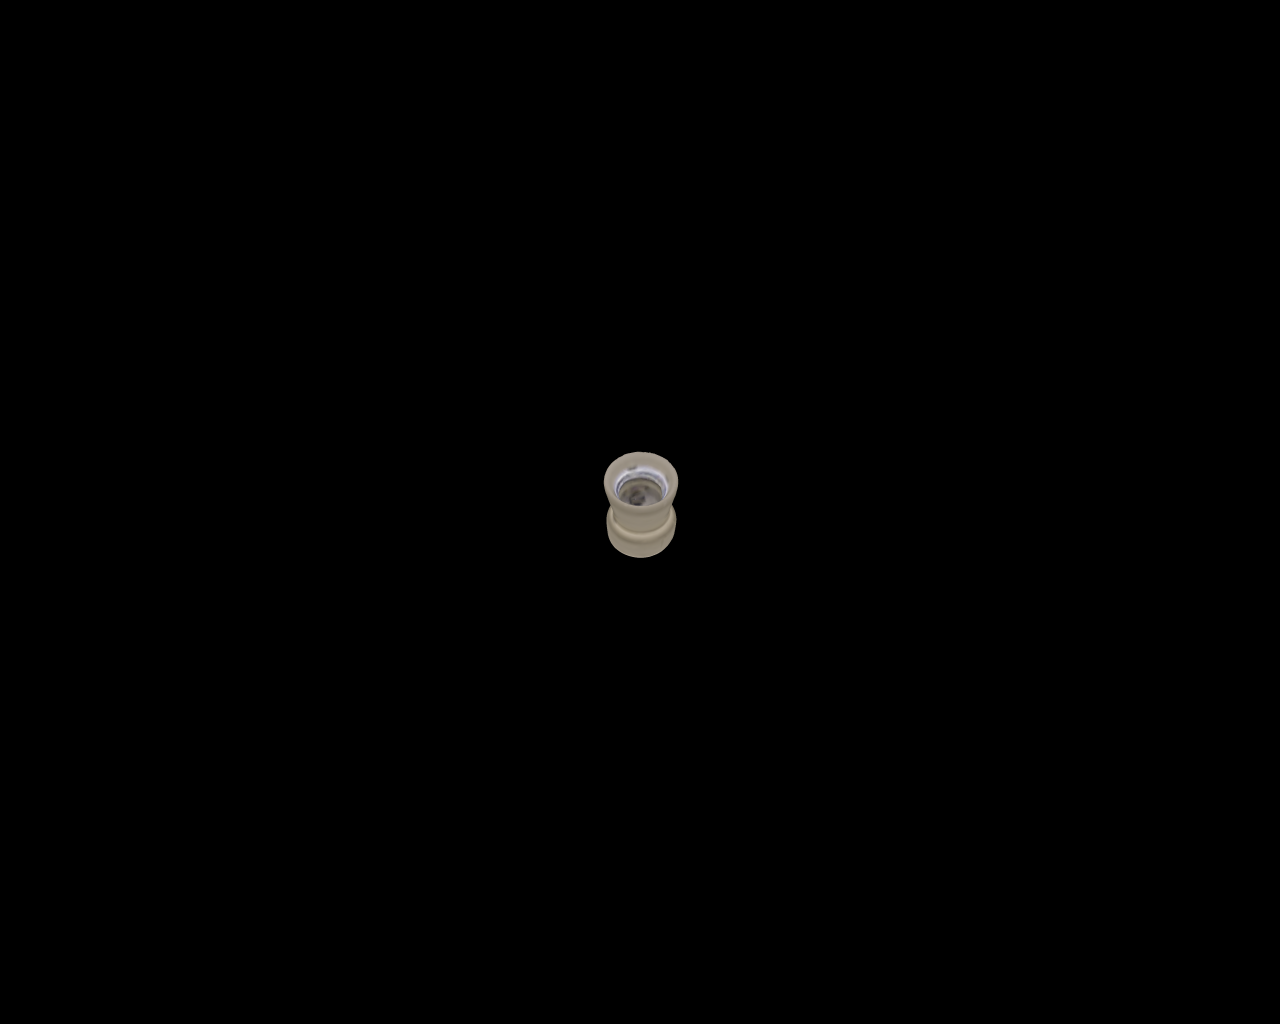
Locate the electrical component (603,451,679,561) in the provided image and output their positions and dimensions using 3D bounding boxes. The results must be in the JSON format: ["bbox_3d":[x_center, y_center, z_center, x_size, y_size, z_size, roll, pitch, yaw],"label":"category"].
[{"bbox_3d":[0.001,-0.003,0.650,0.045,0.045,0.055,0,-38,0],"label":"electrical component"}]
